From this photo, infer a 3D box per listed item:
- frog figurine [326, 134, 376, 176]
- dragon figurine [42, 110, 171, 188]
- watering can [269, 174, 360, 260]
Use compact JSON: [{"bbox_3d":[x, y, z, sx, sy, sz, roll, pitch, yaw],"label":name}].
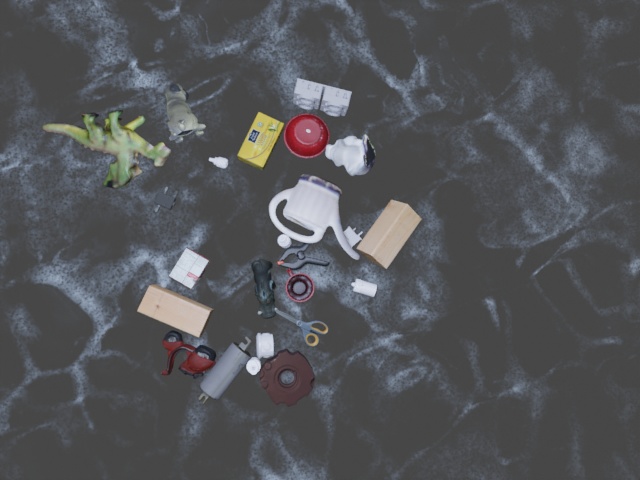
[{"bbox_3d":[0.103,-0.285,1.756,0.159,0.123,0.137,-6,93,30],"label":"frog figurine"},{"bbox_3d":[-0.687,-0.289,1.683,0.410,0.122,0.242,-7,92,3],"label":"dragon figurine"},{"bbox_3d":[0.005,-0.085,1.694,0.349,0.103,0.226,23,81,10],"label":"watering can"}]
